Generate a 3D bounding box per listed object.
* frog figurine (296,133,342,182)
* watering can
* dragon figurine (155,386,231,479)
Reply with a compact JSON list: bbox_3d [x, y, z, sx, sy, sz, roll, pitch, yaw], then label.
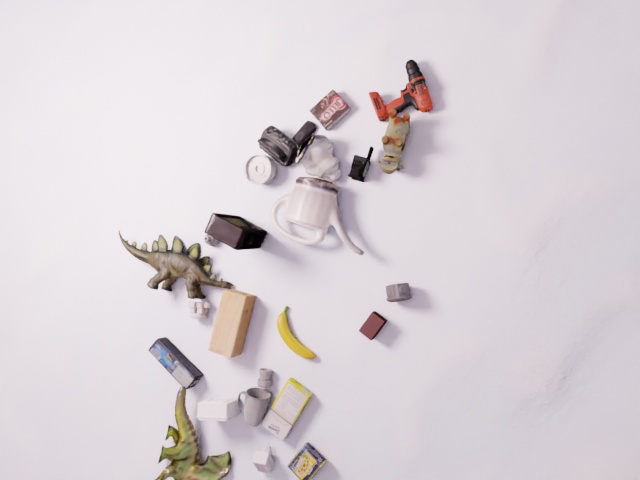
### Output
[{"bbox_3d":[0.007,-0.273,1.730,0.158,0.123,0.138,32,84,-20],"label":"frog figurine"},{"bbox_3d":[0.005,-0.085,1.688,0.349,0.103,0.225,17,87,17],"label":"watering can"},{"bbox_3d":[-0.412,0.716,1.718,0.242,0.122,0.410,15,91,-3],"label":"dragon figurine"}]
